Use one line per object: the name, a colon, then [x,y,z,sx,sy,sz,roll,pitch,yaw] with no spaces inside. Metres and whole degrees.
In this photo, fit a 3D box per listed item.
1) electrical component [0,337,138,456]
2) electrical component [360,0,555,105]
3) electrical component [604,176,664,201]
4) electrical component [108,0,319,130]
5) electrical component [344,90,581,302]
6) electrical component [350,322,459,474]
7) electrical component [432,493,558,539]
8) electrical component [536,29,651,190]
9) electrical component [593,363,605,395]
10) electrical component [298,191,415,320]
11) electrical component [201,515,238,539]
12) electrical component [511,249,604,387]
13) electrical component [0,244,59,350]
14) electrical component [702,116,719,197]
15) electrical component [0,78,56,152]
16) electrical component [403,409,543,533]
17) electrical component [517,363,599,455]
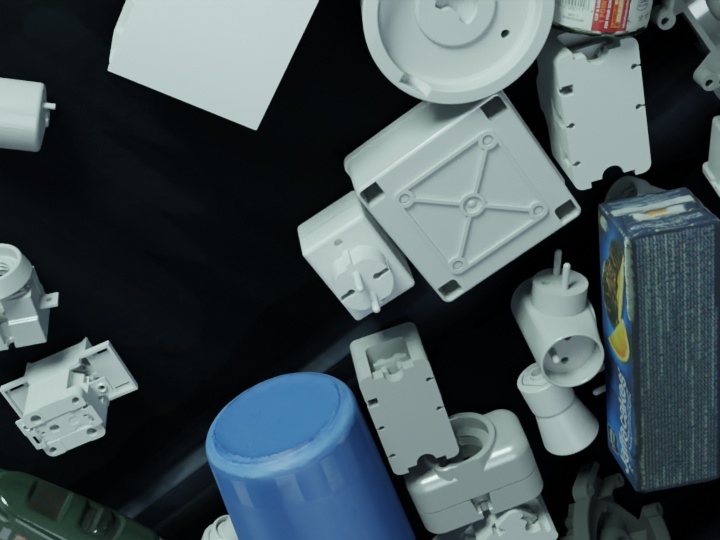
electrical component: [-0.194,0.086,0.716,0.081,0.063,0.042,-24,122,4]
electrical component: [0.051,-0.156,0.616,0.108,0.060,0.108,-4,121,-7]
electrical component: [0.194,-0.039,0.723,0.046,0.040,0.040,12,118,-23]
electrical component: [-0.068,-0.168,0.589,0.089,0.061,0.150,20,115,-20]
electrical component: [0.065,-0.054,0.681,0.109,0.056,0.108,-35,120,11]
electrical component: [0.031,0.088,0.759,0.050,0.055,0.089,-19,120,2]
electrical component: [0.102,0.208,0.842,0.050,0.055,0.089,30,111,-24]
electrical component: [0.142,-0.105,0.665,0.050,0.055,0.089,-16,121,0]
electrical component: [0.201,0.066,0.780,0.077,0.047,0.065,-28,121,7]
electrical component: [0.000,0.000,0.690,0.047,0.076,0.065,-33,120,10]
electrical component: [-0.098,0.206,0.814,0.043,0.043,0.062,15,115,-17]
electrical component: [0.134,0.025,0.727,0.044,0.077,0.079,-4,121,-7]
electrical component: [-0.227,0.017,0.681,0.066,0.048,0.055,-11,129,-4]
electrical component: [0.279,-0.066,0.687,0.100,0.099,0.048,-14,134,-2]
electrical component: [-0.216,-0.092,0.621,0.078,0.040,0.040,5,119,-12]
electrical component: [0.081,0.147,0.804,0.095,0.053,0.059,-21,121,3]
electrical component: [0.144,0.099,0.795,0.044,0.044,0.065,-28,116,7]
